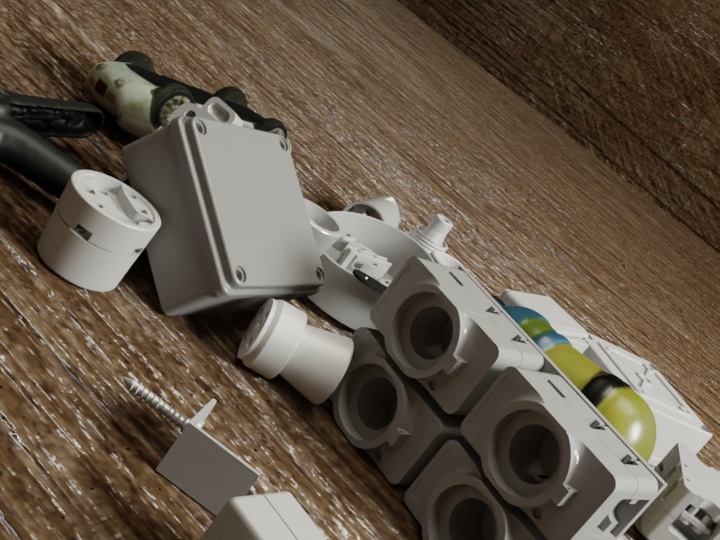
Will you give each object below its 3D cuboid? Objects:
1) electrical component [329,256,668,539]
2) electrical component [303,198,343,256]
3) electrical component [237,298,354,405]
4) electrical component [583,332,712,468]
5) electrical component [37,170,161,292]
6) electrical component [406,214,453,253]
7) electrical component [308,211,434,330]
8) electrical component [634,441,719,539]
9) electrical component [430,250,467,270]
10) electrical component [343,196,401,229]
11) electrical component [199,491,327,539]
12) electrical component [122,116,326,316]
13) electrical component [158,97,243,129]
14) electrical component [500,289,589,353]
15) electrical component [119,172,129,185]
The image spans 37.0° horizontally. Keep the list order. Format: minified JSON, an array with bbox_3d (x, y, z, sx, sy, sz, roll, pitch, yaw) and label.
[{"bbox_3d":[0.064,0.090,0.611,0.060,0.105,0.186,15,27,-48],"label":"electrical component"},{"bbox_3d":[-0.047,-0.012,0.731,0.044,0.065,0.044,32,18,-12],"label":"electrical component"},{"bbox_3d":[-0.038,0.047,0.633,0.055,0.045,0.045,31,19,-14],"label":"electrical component"},{"bbox_3d":[0.230,0.115,0.931,0.109,0.056,0.108,24,21,-32],"label":"electrical component"},{"bbox_3d":[-0.147,-0.021,0.602,0.055,0.047,0.055,32,18,-12],"label":"electrical component"},{"bbox_3d":[0.057,-0.020,0.947,0.048,0.062,0.048,32,18,-12],"label":"electrical component"},{"bbox_3d":[0.000,0.000,0.789,0.099,0.064,0.099,32,18,-12],"label":"electrical component"},{"bbox_3d":[0.239,0.176,0.793,0.050,0.055,0.089,37,18,3],"label":"electrical component"},{"bbox_3d":[0.064,0.013,0.904,0.040,0.046,0.040,32,18,-12],"label":"electrical component"},{"bbox_3d":[0.013,-0.042,0.954,0.043,0.043,0.081,39,18,9],"label":"electrical component"},{"bbox_3d":[-0.040,0.132,0.410,0.083,0.047,0.076,47,21,30],"label":"electrical component"},{"bbox_3d":[-0.081,-0.031,0.660,0.109,0.056,0.108,1,71,-62],"label":"electrical component"},{"bbox_3d":[-0.114,-0.080,0.778,0.058,0.078,0.057,42,-2,18],"label":"electrical component"},{"bbox_3d":[0.139,0.060,0.896,0.061,0.061,0.096,46,21,30],"label":"electrical component"},{"bbox_3d":[-0.129,-0.046,0.711,0.044,0.044,0.065,39,13,9],"label":"electrical component"}]
